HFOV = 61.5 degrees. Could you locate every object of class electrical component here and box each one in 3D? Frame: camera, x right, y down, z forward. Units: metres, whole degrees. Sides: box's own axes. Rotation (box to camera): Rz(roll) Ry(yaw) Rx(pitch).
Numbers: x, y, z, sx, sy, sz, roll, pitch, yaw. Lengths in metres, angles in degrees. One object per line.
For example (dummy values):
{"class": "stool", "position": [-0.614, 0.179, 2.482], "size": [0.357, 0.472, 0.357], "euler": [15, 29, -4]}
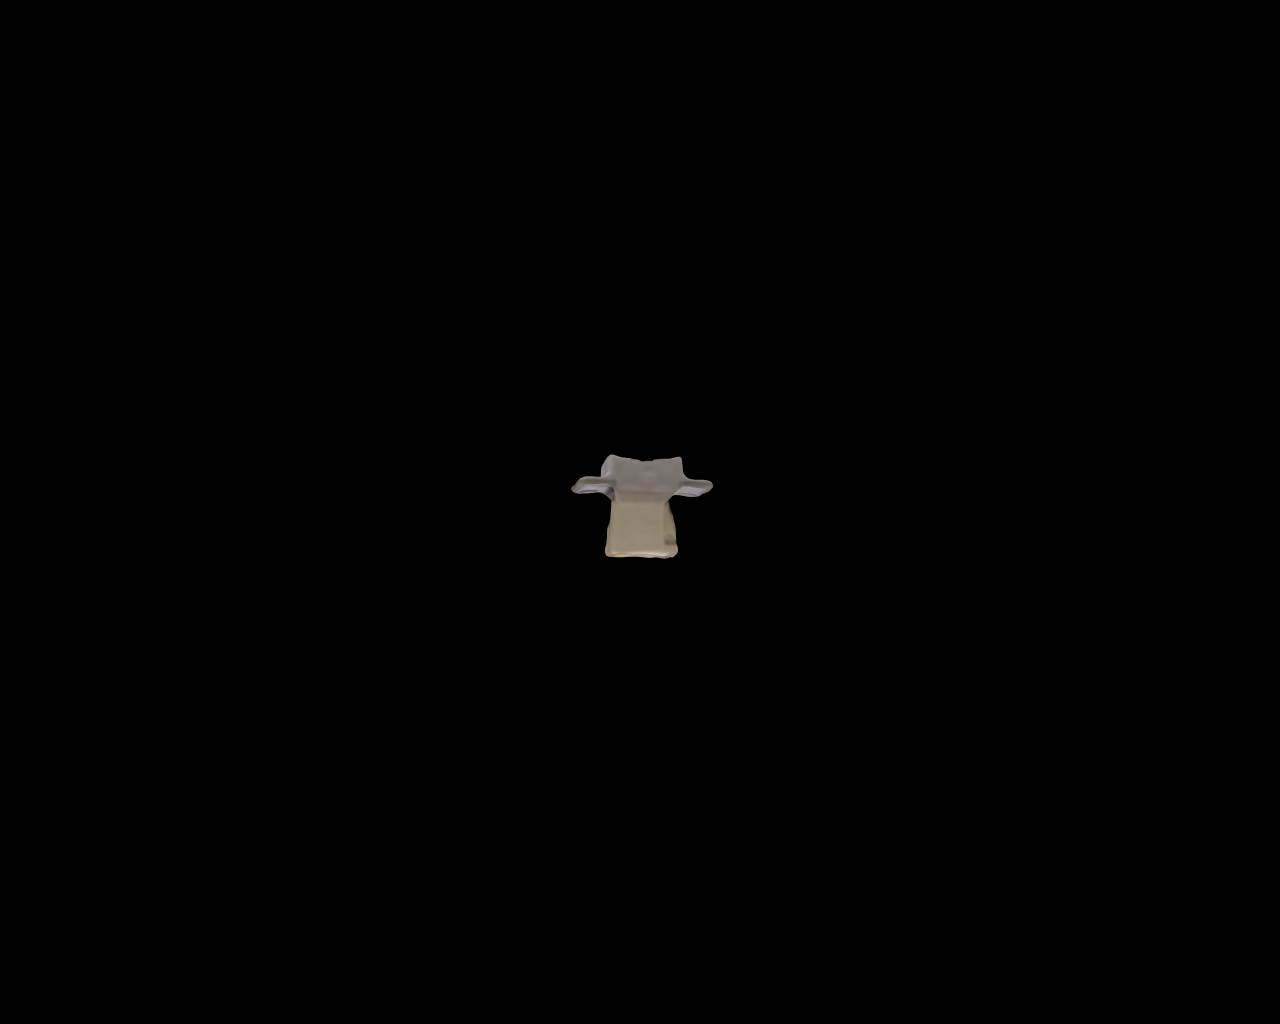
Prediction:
{"class": "electrical component", "position": [0.001, -0.003, 0.650], "size": [0.081, 0.063, 0.042], "euler": [1, -7, -9]}
